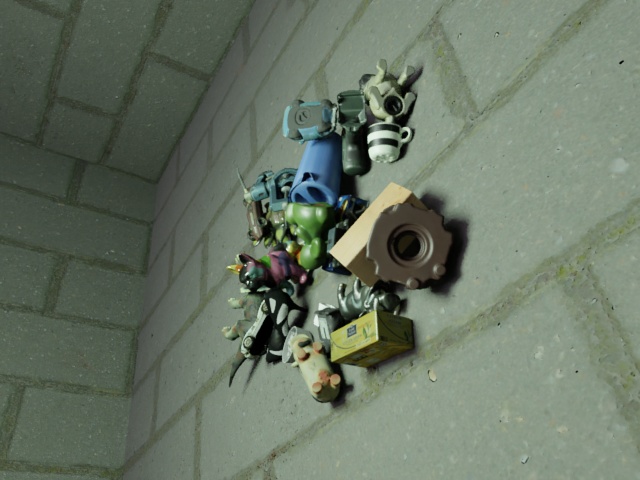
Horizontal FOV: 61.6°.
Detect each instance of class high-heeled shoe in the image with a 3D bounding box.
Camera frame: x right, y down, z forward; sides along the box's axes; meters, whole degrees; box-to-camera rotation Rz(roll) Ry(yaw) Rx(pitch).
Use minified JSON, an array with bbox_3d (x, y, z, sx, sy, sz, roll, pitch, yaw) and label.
[{"bbox_3d":[-0.138,0.248,1.507,0.248,0.145,0.086,-59,30,21],"label":"high-heeled shoe"}]

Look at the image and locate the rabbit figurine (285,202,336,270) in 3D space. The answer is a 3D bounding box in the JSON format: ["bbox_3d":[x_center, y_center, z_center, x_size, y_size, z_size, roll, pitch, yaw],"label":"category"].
[{"bbox_3d":[-0.003,-0.004,1.347,0.159,0.121,0.170,20,111,57],"label":"rabbit figurine"}]

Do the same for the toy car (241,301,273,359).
[{"bbox_3d":[-0.167,0.258,1.593,0.056,0.073,0.201,16,75,47],"label":"toy car"}]

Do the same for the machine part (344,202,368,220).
[{"bbox_3d":[0.123,-0.061,1.299,0.139,0.084,0.039,-18,20,45],"label":"machine part"}]

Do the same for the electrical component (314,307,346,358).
[{"bbox_3d":[0.032,0.225,1.308,0.075,0.048,0.119,-17,88,60],"label":"electrical component"}]

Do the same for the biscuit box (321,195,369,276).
[{"bbox_3d":[0.064,-0.012,1.380,0.063,0.059,0.202,2,76,61],"label":"biscuit box"}]

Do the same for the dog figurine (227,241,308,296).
[{"bbox_3d":[-0.148,0.067,1.506,0.108,0.219,0.191,-39,44,40],"label":"dog figurine"}]

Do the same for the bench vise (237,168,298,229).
[{"bbox_3d":[-0.122,-0.139,1.554,0.241,0.224,0.128,-98,-2,-59],"label":"bench vise"}]

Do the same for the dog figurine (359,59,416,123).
[{"bbox_3d":[0.156,-0.360,1.394,0.190,0.121,0.172,168,120,-74],"label":"dog figurine"}]

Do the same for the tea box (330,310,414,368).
[{"bbox_3d":[0.106,0.212,1.138,0.169,0.098,0.068,-37,44,45],"label":"tea box"}]

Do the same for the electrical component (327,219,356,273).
[{"bbox_3d":[0.079,0.017,1.258,0.058,0.134,0.115,-29,52,54],"label":"electrical component"}]

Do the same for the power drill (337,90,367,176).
[{"bbox_3d":[0.083,-0.301,1.409,0.207,0.086,0.232,92,178,-70],"label":"power drill"}]

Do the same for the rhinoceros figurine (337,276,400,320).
[{"bbox_3d":[0.105,0.136,1.210,0.190,0.073,0.112,-23,54,55],"label":"rhinoceros figurine"}]

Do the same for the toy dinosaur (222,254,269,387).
[{"bbox_3d":[-0.212,0.250,1.682,0.192,0.131,0.405,-26,59,55],"label":"toy dinosaur"}]

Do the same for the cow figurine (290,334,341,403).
[{"bbox_3d":[-0.015,0.307,1.304,0.195,0.085,0.127,55,160,40],"label":"cow figurine"}]

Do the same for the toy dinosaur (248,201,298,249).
[{"bbox_3d":[-0.126,-0.063,1.719,0.471,0.105,0.198,-18,65,57],"label":"toy dinosaur"}]

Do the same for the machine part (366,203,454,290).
[{"bbox_3d":[0.176,0.012,1.058,0.056,0.179,0.179,33,-107,-82],"label":"machine part"}]

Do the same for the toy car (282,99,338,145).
[{"bbox_3d":[-0.014,-0.315,1.445,0.162,0.103,0.109,-2,79,27],"label":"toy car"}]

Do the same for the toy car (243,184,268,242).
[{"bbox_3d":[-0.212,-0.088,1.718,0.089,0.053,0.202,-45,43,41],"label":"toy car"}]
